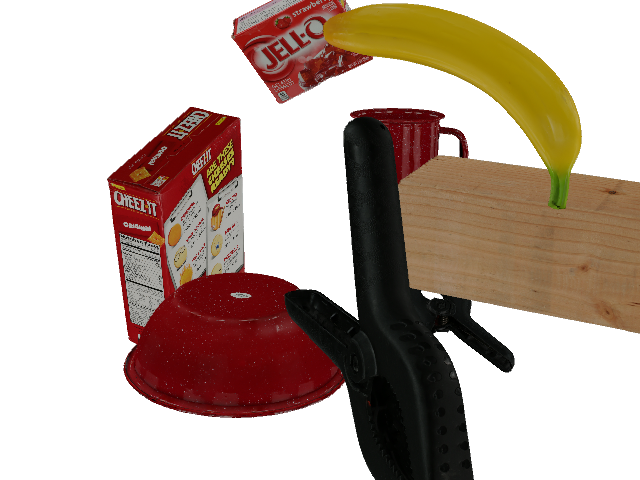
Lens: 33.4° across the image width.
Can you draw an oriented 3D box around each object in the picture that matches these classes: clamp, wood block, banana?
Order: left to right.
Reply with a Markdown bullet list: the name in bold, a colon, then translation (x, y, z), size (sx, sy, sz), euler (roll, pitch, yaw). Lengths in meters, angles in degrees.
- **clamp**: translation (0.034, 0.051, 0.550), size (0.036, 0.165, 0.210), euler (-6, 46, -21)
- **clamp**: translation (0.141, 0.085, 1.154), size (0.120, 0.171, 0.039), euler (4, -44, -6)
- **banana**: translation (0.092, -0.104, 0.668), size (0.198, 0.069, 0.037), euler (39, -1, 18)
- **wood block**: translation (0.171, -0.002, 0.833), size (0.206, 0.090, 0.090), euler (10, 24, 27)

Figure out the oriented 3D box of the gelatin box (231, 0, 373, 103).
- **gelatin box**: translation (-0.014, -0.157, 0.838), size (0.089, 0.030, 0.073), euler (-23, -52, 18)

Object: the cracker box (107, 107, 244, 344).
- **cracker box**: translation (-0.149, -0.010, 1.141), size (0.072, 0.214, 0.164), euler (15, 39, 20)

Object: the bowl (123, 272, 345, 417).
- **bowl**: translation (-0.058, 0.064, 0.754), size (0.162, 0.055, 0.162), euler (2, 19, -1)

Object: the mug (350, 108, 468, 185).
- **mug**: translation (0.087, -0.084, 1.053), size (0.117, 0.081, 0.093), euler (2, 14, 7)
